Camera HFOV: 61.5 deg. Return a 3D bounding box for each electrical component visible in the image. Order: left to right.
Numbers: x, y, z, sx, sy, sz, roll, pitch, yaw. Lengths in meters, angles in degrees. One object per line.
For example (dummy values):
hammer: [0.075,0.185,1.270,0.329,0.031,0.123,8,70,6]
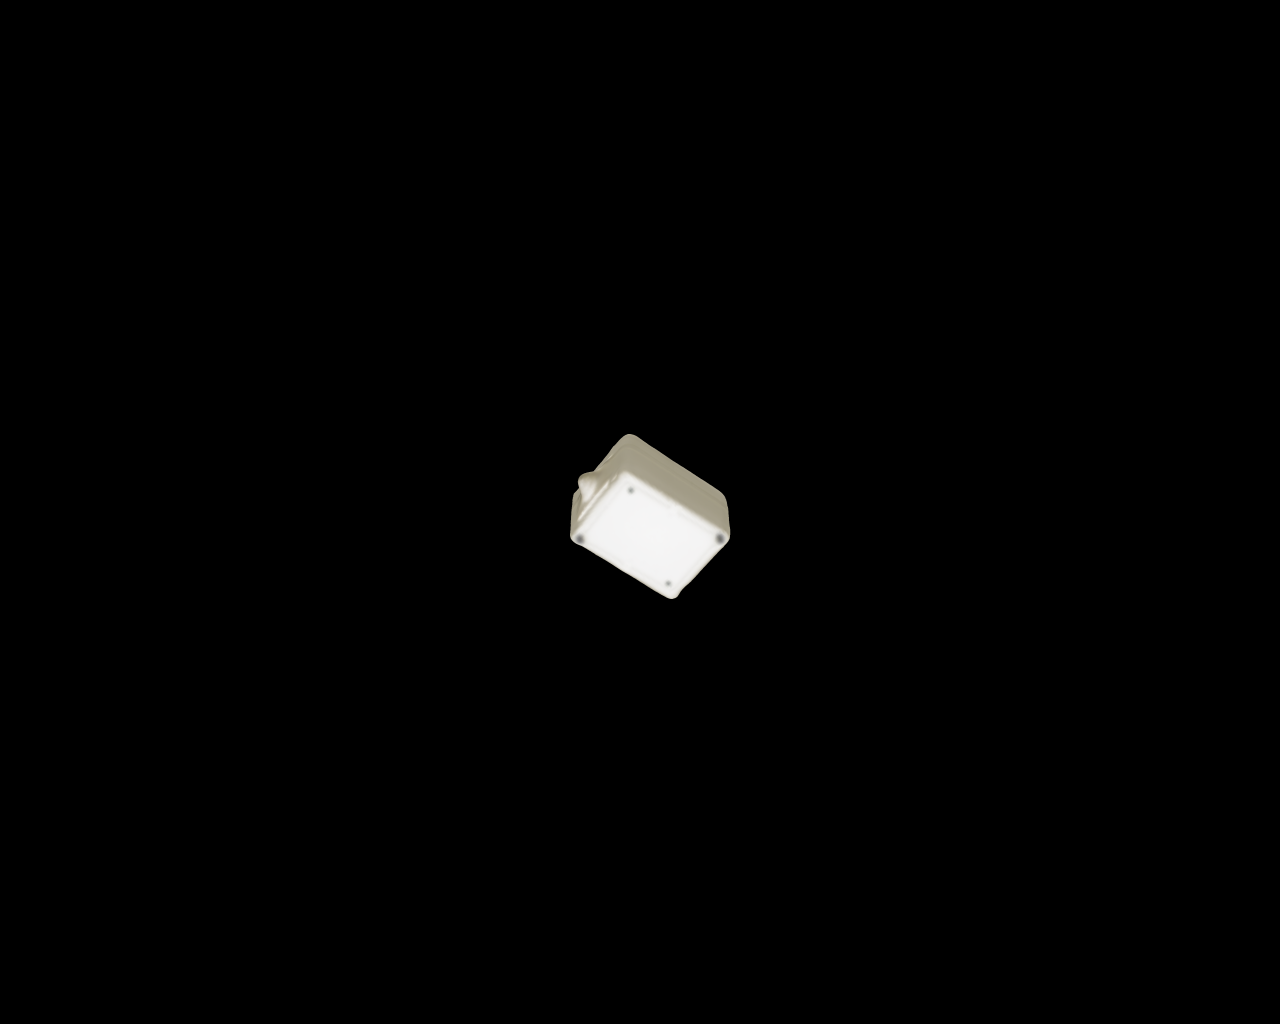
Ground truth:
electrical component: [0.001,-0.003,0.650,0.096,0.061,0.061,32,26,-18]
